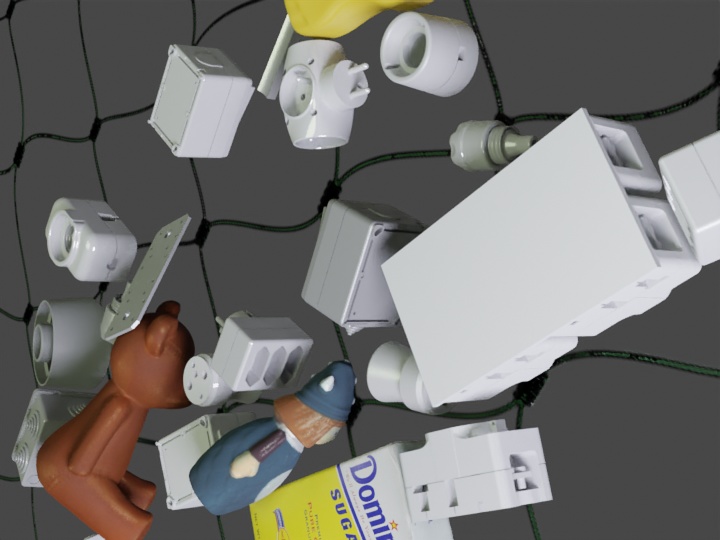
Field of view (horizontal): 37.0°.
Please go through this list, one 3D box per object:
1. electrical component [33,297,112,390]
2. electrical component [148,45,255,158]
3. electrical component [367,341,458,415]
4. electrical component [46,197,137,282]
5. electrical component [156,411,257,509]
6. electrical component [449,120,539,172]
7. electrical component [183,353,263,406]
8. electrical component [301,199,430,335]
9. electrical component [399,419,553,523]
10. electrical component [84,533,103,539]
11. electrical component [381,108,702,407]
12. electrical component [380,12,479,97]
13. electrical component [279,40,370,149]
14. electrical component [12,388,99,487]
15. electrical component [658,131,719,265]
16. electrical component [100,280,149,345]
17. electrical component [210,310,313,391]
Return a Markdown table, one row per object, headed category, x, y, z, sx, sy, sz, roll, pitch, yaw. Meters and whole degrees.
| category | x | y | z | sx | sy | sz | roll | pitch | yaw |
| --- | --- | --- | --- | --- | --- | --- | --- | --- | --- |
| electrical component | -0.307 | 0.077 | 1.131 | 0.099 | 0.064 | 0.099 | -9 | 80 | 60 |
| electrical component | -0.141 | -0.143 | 0.954 | 0.061 | 0.061 | 0.096 | 48 | 127 | 37 |
| electrical component | 0.039 | 0.076 | 0.760 | 0.055 | 0.045 | 0.045 | 9 | 95 | 46 |
| electrical component | -0.276 | -0.031 | 1.088 | 0.095 | 0.059 | 0.053 | 44 | 119 | 39 |
| electrical component | -0.119 | 0.159 | 0.911 | 0.096 | 0.061 | 0.061 | -31 | 66 | 41 |
| electrical component | 0.092 | -0.083 | 0.719 | 0.061 | 0.035 | 0.035 | 5 | 92 | 44 |
| electrical component | -0.116 | 0.093 | 0.916 | 0.045 | 0.055 | 0.045 | -3 | 86 | 47 |
| electrical component | 0.000 | 0.000 | 0.792 | 0.061 | 0.062 | 0.096 | 32 | 111 | 43 |
| electrical component | 0.075 | 0.132 | 0.715 | 0.089 | 0.050 | 0.055 | -22 | 72 | 44 |
| electrical component | -0.266 | 0.292 | 1.037 | 0.100 | 0.100 | 0.048 | -41 | 72 | 37 |
| electrical component | 0.109 | -0.001 | 0.678 | 0.186 | 0.060 | 0.105 | -38 | 61 | 39 |
| electrical component | 0.048 | -0.153 | 0.759 | 0.055 | 0.047 | 0.055 | -3 | 86 | 47 |
| electrical component | -0.021 | -0.139 | 0.833 | 0.079 | 0.044 | 0.077 | -10 | 81 | 46 |
| electrical component | -0.287 | 0.169 | 1.064 | 0.048 | 0.100 | 0.099 | 53 | 125 | 49 |
| electrical component | 0.208 | -0.046 | 0.578 | 0.077 | 0.066 | 0.047 | -25 | 68 | 12 |
| electrical component | -0.225 | 0.041 | 1.043 | 0.043 | 0.043 | 0.062 | 34 | 111 | 42 |
| electrical component | -0.090 | 0.059 | 0.883 | 0.077 | 0.066 | 0.047 | 39 | 116 | 40 |
